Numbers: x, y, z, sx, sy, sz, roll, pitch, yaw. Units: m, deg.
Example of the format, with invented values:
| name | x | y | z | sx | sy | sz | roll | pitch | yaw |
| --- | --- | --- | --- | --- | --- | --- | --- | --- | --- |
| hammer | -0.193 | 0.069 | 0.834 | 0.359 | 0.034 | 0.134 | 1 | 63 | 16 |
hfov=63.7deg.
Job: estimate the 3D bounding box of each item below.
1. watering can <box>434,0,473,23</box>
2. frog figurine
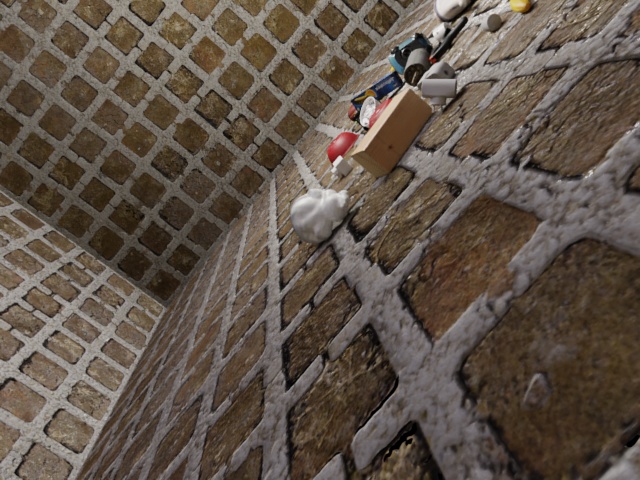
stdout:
| name | x | y | z | sx | sy | sz | roll | pitch | yaw |
| --- | --- | --- | --- | --- | --- | --- | --- | --- | --- |
| watering can | 0.495 | -0.872 | 1.855 | 0.221 | 0.103 | 0.355 | -35 | 19 | 54 |
| frog figurine | 0.004 | -0.066 | 1.302 | 0.158 | 0.122 | 0.139 | -23 | 63 | 48 |
